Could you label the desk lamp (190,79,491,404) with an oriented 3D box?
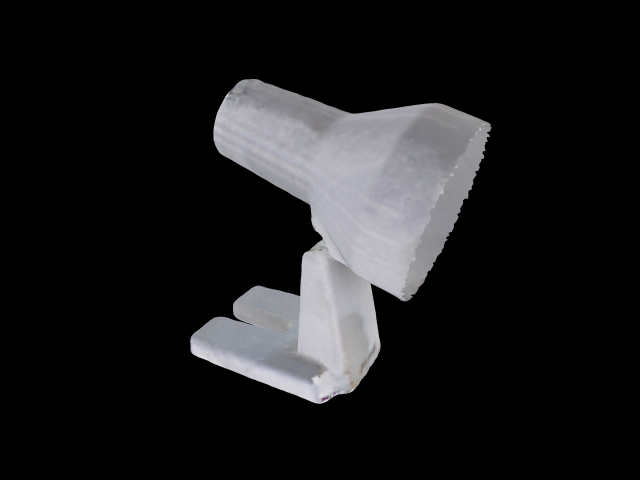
[{"bbox_3d":[0.004,0.001,0.400,0.202,0.214,0.118,12,27,25],"label":"desk lamp"}]
